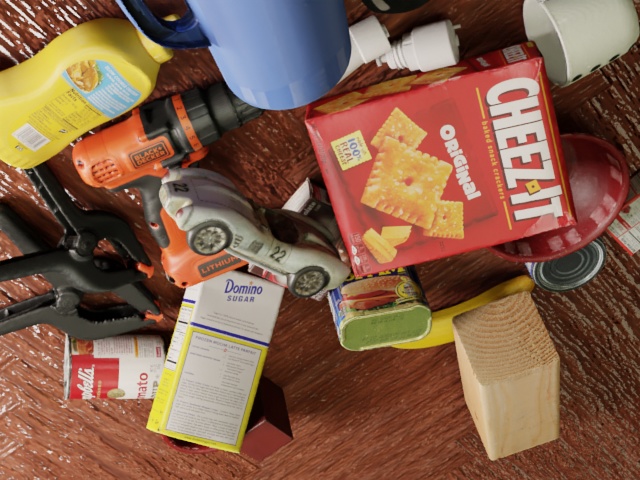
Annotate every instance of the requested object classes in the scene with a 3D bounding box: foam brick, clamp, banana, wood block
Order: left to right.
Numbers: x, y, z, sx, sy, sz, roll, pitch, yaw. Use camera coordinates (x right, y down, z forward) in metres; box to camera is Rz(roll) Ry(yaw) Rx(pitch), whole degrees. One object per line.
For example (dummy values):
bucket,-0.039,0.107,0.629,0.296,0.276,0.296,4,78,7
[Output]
clamp,-0.260,0.060,1.056,0.209,0.036,0.165,21,114,-30
clamp,-0.228,-0.008,0.994,0.171,0.039,0.120,14,92,-43
foam brick,-0.070,0.198,1.200,0.053,0.078,0.051,-35,128,16
banana,0.141,0.085,1.178,0.197,0.037,0.069,-11,137,-5
wood block,0.210,0.156,1.191,0.090,0.091,0.206,-19,146,-1

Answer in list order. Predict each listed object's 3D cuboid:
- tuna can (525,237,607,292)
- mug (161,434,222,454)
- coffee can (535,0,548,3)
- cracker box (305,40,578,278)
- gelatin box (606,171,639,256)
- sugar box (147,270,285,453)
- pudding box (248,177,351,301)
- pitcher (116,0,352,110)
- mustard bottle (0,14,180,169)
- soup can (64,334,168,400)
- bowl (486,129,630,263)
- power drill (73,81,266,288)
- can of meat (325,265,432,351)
tuna can,0.264,0.016,1.152,0.086,0.034,0.086,-7,132,-8
mug,-0.129,0.163,1.151,0.093,0.081,0.117,-6,131,-9
coffee can,0.233,-0.260,0.859,0.140,0.103,0.103,-16,132,1
cracker box,0.110,-0.070,0.969,0.214,0.072,0.164,-14,112,9
gelatin box,0.342,-0.034,1.131,0.089,0.030,0.073,-39,129,20
sugar box,-0.105,0.117,1.078,0.093,0.048,0.176,20,80,-27
pudding box,-0.007,0.001,1.070,0.089,0.039,0.114,24,120,-29
pitcher,-0.058,-0.201,0.774,0.149,0.145,0.243,2,149,15
mustard bottle,-0.196,-0.134,0.891,0.192,0.058,0.096,-28,149,10
soup can,-0.214,0.132,1.115,0.102,0.068,0.069,2,130,-16
bowl,0.223,-0.055,1.066,0.162,0.055,0.162,-7,131,-8
power drill,-0.111,-0.053,0.988,0.184,0.057,0.187,-21,130,2
can of meat,0.060,0.065,1.111,0.102,0.084,0.057,-10,131,-5
